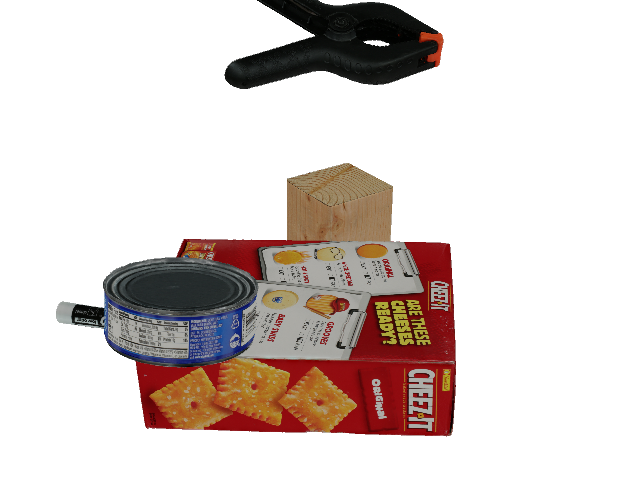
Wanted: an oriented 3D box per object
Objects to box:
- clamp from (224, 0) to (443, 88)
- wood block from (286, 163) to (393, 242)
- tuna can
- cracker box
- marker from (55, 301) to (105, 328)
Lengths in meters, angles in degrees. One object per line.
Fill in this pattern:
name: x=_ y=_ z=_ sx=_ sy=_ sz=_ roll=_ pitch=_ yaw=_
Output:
clamp: x=0.010 y=-0.169 z=0.853 sx=0.171 sy=0.120 sz=0.039 roll=1 pitch=-29 yaw=-5
wood block: x=0.019 y=0.028 z=1.234 sx=0.090 sy=0.206 sz=0.090 roll=-17 pitch=31 yaw=-30
tuna can: x=-0.078 y=0.039 z=0.597 sx=0.086 sy=0.034 sz=0.086 roll=3 pitch=18 yaw=-1
cracker box: x=-0.011 y=0.067 z=0.781 sx=0.214 sy=0.072 sz=0.164 roll=1 pitch=29 yaw=5
marker: x=-0.168 y=0.069 z=0.913 sx=0.121 sy=0.020 sz=0.020 roll=6 pitch=2 yaw=15
